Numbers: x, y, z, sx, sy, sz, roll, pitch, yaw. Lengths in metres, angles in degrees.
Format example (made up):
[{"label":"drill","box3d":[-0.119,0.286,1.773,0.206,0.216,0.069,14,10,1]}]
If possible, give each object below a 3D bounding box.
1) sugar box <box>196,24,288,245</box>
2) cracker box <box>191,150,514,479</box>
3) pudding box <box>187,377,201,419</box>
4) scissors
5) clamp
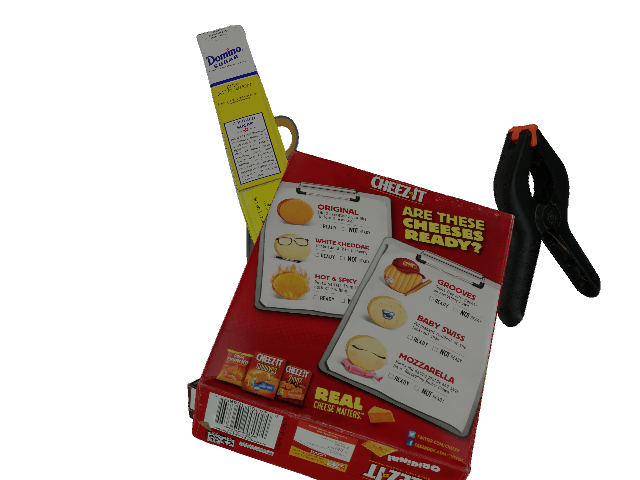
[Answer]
[{"label":"sugar box","box3d":[-0.054,-0.081,0.849,0.048,0.176,0.093,-15,-36,0]},{"label":"cracker box","box3d":[0.027,0.053,0.692,0.164,0.213,0.072,17,-43,2]},{"label":"pudding box","box3d":[-0.051,0.141,0.971,0.090,0.039,0.113,18,28,34]},{"label":"scissors","box3d":[-0.058,-0.059,1.213,0.096,0.202,0.016,-12,-7,-14]},{"label":"clamp","box3d":[0.182,-0.011,0.922,0.120,0.171,0.039,-26,11,-39]}]
